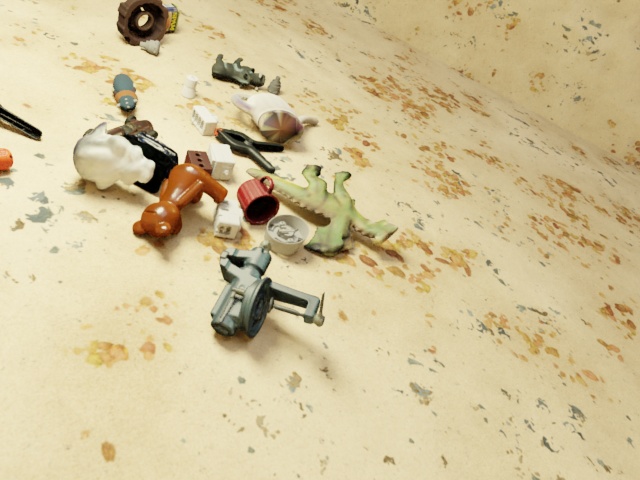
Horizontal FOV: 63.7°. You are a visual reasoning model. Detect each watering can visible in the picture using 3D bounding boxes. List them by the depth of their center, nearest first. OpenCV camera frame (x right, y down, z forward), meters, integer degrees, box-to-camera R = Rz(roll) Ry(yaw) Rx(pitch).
[{"bbox_3d":[-0.114,-0.388,1.642,0.347,0.102,0.229,9,32,-34],"label":"watering can"}]

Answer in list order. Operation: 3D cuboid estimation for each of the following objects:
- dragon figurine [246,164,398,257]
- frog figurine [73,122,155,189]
[{"bbox_3d":[0.004,-0.068,1.345,0.410,0.119,0.249,7,48,-12],"label":"dragon figurine"},{"bbox_3d":[-0.453,-0.165,1.132,0.160,0.135,0.124,38,22,5],"label":"frog figurine"}]
